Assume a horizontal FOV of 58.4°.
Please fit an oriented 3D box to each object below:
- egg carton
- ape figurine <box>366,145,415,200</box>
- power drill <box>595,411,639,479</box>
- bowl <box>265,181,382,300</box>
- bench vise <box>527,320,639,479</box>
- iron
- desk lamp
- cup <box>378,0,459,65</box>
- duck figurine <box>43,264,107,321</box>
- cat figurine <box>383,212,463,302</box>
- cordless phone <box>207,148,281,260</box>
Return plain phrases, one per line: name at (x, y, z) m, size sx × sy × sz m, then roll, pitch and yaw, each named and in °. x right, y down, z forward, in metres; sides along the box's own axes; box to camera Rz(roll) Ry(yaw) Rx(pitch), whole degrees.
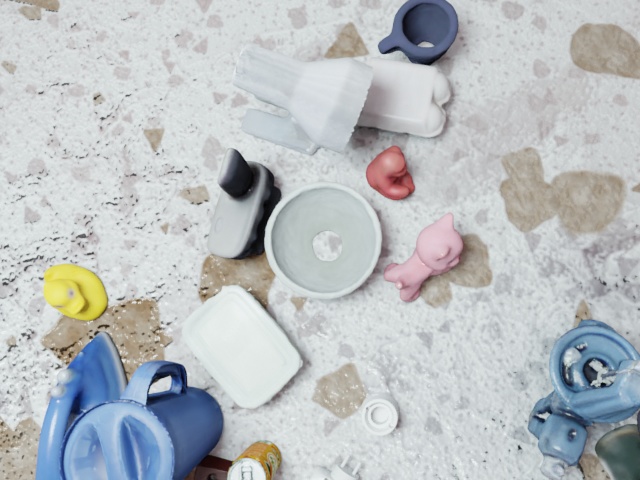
egg carton at (0.115, -0.210, 0.848) m, size 0.150 × 0.069 × 0.107 m, roll 11°, pitch 84°, yaw 8°
ape figurine at (0.103, -0.101, 0.825) m, size 0.076 × 0.092 × 0.078 m, roll 11°, pitch 84°, yaw 8°
power drill at (0.413, 0.290, 0.683) m, size 0.075 × 0.208 × 0.229 m, roll -29°, pitch 81°, yaw 3°
bowl at (0.008, 0.003, 0.832) m, size 0.167 × 0.075 × 0.167 m, roll -1°, pitch 83°, yaw 7°
bench vise at (0.341, 0.201, 0.696) m, size 0.121 × 0.220 × 0.207 m, roll 7°, pitch 84°, yaw 8°
iron at (-0.349, 0.262, 0.807) m, size 0.118 × 0.141 × 0.258 m, roll 1°, pitch 83°, yaw 7°
desk lamp at (-0.028, -0.189, 0.789) m, size 0.203 × 0.213 × 0.118 m, roll 19°, pitch 86°, yaw 9°
cup at (0.141, -0.290, 0.842) m, size 0.117 × 0.095 × 0.091 m, roll -24°, pitch 81°, yaw 3°
duck figurine at (-0.382, 0.077, 0.862) m, size 0.104 × 0.086 × 0.077 m, roll 41°, pitch 89°, yaw 10°
cat figurine at (0.148, 0.025, 0.791) m, size 0.128 × 0.118 × 0.067 m, roll -43°, pitch 80°, yaw 0°
cordless phone at (-0.124, -0.050, 0.798) m, size 0.094 × 0.185 × 0.148 m, roll 12°, pitch 85°, yaw 8°
